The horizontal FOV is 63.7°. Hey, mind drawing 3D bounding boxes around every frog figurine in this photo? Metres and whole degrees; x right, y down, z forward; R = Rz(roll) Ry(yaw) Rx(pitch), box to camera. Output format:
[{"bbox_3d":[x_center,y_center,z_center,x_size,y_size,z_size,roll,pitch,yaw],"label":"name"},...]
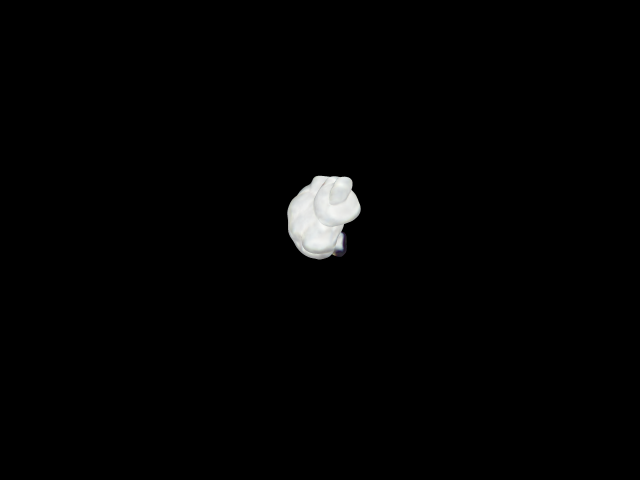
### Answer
[{"bbox_3d":[0.003,-0.043,0.850,0.123,0.139,0.157,13,-14,3],"label":"frog figurine"}]
